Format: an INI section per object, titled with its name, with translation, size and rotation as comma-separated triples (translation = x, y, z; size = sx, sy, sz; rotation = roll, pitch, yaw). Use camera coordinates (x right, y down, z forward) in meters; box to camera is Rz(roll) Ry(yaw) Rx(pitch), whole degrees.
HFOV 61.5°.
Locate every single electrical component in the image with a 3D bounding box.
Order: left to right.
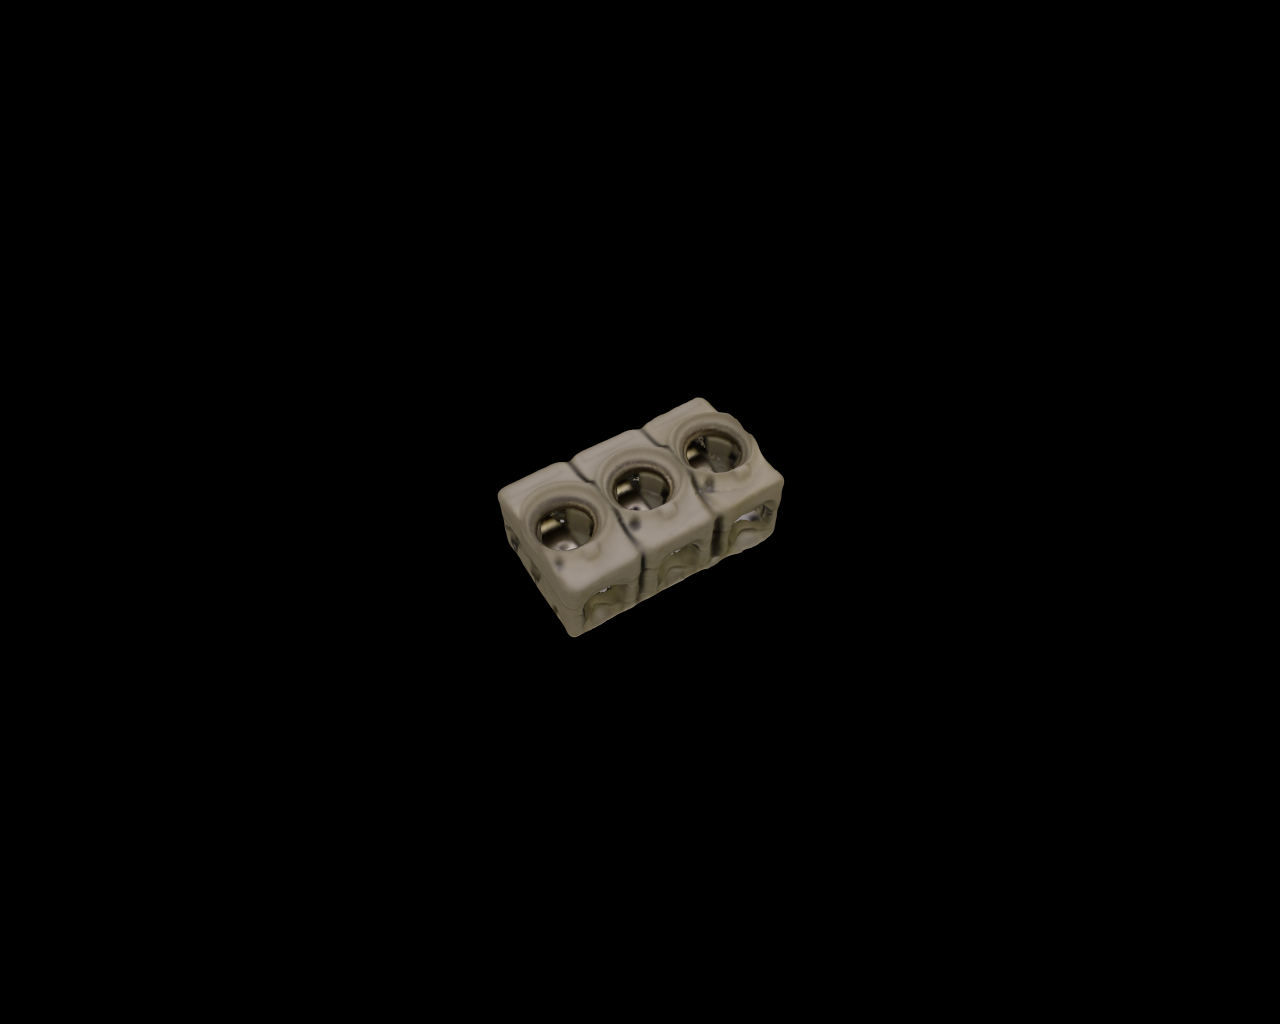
[electrical component]
translation = 0.001, -0.003, 0.650
size = 0.150, 0.089, 0.061
rotation = -27, -33, -19
